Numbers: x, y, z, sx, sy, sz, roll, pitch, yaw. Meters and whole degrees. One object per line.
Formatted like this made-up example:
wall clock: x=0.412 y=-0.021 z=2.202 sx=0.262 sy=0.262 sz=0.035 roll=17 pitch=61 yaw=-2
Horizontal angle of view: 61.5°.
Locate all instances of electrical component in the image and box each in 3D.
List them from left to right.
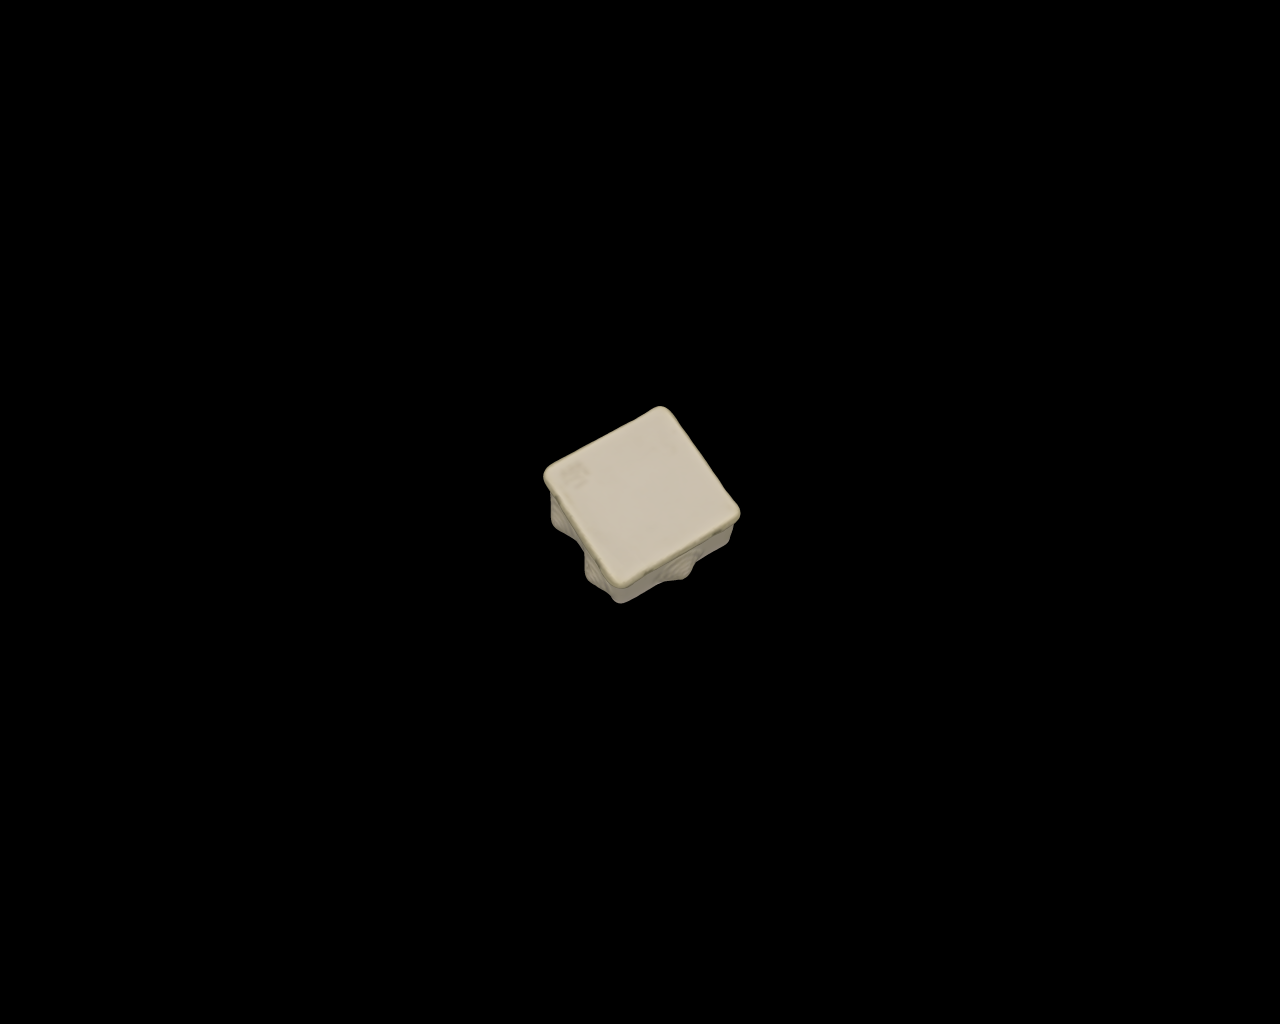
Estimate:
electrical component: x=0.001 y=-0.003 z=0.650 sx=0.100 sy=0.100 sz=0.048 roll=-30 pitch=-19 yaw=-12
